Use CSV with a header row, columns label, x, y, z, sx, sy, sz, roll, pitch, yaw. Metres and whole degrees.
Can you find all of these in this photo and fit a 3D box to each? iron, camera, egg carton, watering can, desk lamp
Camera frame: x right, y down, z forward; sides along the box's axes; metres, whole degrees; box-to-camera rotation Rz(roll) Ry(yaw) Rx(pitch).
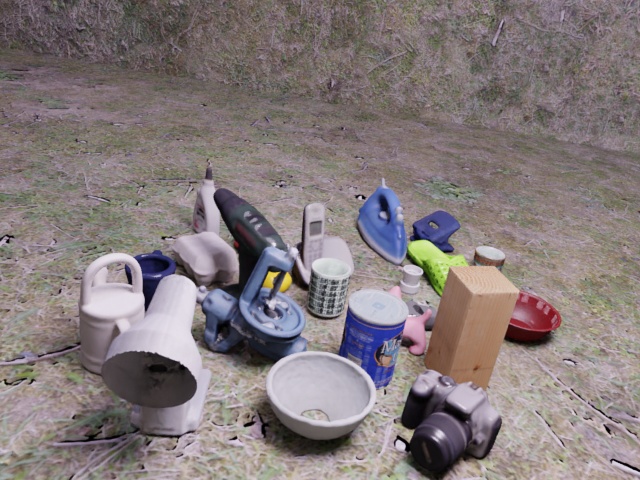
label,x,y,z,sx,sy,sz,roll,pitch,yaw
iron,0.180,-0.056,1.485,0.119,0.141,0.258,3,26,-13
camera,0.183,0.269,0.858,0.142,0.101,0.137,27,31,33
egg carton,-0.245,0.038,1.231,0.107,0.069,0.149,-12,33,-38
watering can,-0.336,0.105,0.914,0.172,0.194,0.101,23,29,27
desk lamp,-0.216,0.170,0.797,0.118,0.213,0.203,7,25,-4

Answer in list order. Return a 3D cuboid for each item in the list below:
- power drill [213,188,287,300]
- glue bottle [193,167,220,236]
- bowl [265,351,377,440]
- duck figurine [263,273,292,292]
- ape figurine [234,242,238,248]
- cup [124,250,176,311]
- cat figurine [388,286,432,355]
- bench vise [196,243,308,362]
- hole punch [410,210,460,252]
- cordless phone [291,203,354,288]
label,x,y,z,sx,sy,sz,roll,pitch,yaw
power drill,-0.147,0.030,1.118,0.076,0.208,0.228,-14,34,-40
glue bottle,-0.270,-0.092,1.371,0.077,0.173,0.037,29,32,36
bowl,-0.002,0.247,0.870,0.167,0.075,0.167,8,25,-3
duck figurine,-0.096,0.059,1.218,0.077,0.086,0.104,10,25,2
ape figurine,-0.169,-0.017,1.345,0.076,0.092,0.078,14,26,11
cup,-0.320,0.079,1.090,0.092,0.095,0.117,6,26,-7
cat figurine,0.148,0.146,1.082,0.128,0.118,0.067,9,25,0
bench vise,-0.115,0.103,0.963,0.207,0.220,0.121,6,26,-6
hole punch,0.304,-0.023,1.518,0.101,0.091,0.108,-4,28,-25
cordless phone,0.011,0.004,1.252,0.148,0.185,0.093,-13,33,-38
